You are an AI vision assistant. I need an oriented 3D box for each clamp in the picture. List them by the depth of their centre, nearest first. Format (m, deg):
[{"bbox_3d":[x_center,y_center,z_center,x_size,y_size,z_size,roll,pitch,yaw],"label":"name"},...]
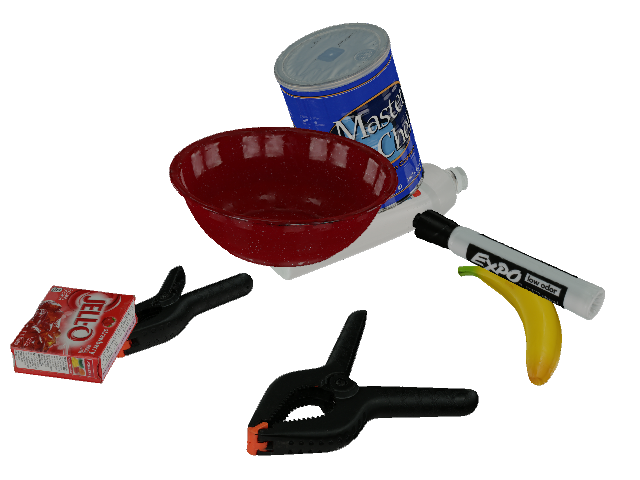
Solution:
[{"bbox_3d":[0.027,0.143,0.956,0.165,0.036,0.209,29,40,34],"label":"clamp"},{"bbox_3d":[-0.155,0.074,1.164,0.120,0.039,0.171,-6,25,32],"label":"clamp"}]

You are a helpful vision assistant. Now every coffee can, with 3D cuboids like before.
[{"bbox_3d":[0.028,-0.107,0.949,0.103,0.140,0.103,-13,36,9],"label":"coffee can"}]

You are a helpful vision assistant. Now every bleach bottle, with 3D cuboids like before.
[{"bbox_3d":[0.050,-0.038,1.186,0.250,0.068,0.103,-20,43,-24],"label":"bleach bottle"}]

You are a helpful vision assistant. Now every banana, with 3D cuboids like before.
[{"bbox_3d":[0.215,0.079,1.133,0.069,0.037,0.198,-28,37,0],"label":"banana"}]

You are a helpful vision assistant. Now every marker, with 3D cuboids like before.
[{"bbox_3d":[0.103,0.011,0.603,0.121,0.020,0.020,28,16,33],"label":"marker"}]

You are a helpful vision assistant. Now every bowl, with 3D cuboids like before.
[{"bbox_3d":[-0.027,-0.026,0.763,0.162,0.055,0.162,2,28,-1],"label":"bowl"}]

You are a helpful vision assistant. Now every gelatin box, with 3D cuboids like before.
[{"bbox_3d":[-0.196,0.073,0.856,0.073,0.030,0.089,6,32,9],"label":"gelatin box"}]
